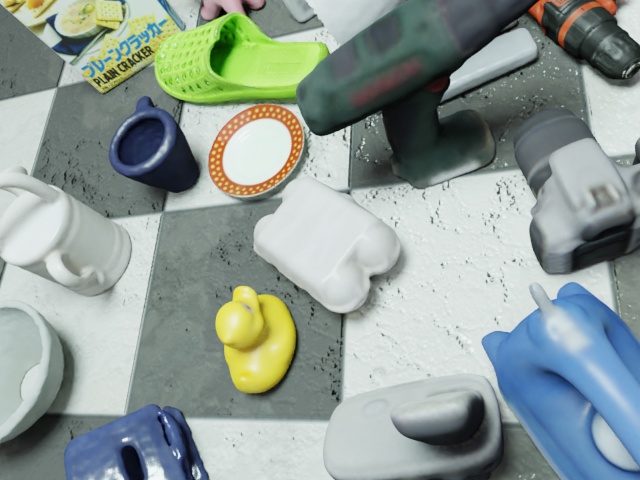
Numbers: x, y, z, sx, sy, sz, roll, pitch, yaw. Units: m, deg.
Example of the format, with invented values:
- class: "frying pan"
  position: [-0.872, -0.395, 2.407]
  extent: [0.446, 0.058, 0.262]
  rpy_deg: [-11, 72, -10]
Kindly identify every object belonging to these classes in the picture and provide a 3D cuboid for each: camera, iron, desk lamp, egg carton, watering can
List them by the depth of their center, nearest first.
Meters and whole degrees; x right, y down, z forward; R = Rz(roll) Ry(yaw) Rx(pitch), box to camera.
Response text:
- class: "iron"
  position: [0.221, 0.140, 0.397]
  extent: [0.118, 0.142, 0.257]
  rpy_deg: [-35, 59, 4]
- class: "camera"
  position: [0.240, -0.060, 0.503]
  extent: [0.143, 0.101, 0.136]
  rpy_deg: [-23, 61, 11]
- class: "desk lamp"
  position: [0.099, -0.243, 0.577]
  extent: [0.203, 0.214, 0.118]
  rpy_deg: [-23, 61, 11]
- class: "egg carton"
  position: [0.005, 0.002, 0.589]
  extent: [0.150, 0.070, 0.107]
  rpy_deg: [34, 83, 31]
- class: "watering can"
  position: [-0.323, -0.015, 0.657]
  extent: [0.172, 0.194, 0.101]
  rpy_deg: [25, 78, 29]

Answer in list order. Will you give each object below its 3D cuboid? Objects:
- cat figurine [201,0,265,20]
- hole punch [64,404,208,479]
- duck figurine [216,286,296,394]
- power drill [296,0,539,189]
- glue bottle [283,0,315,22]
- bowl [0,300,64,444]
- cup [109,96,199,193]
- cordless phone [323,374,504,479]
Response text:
- class: "cat figurine"
  position: [-0.156, -0.362, 0.790]
  extent: [0.127, 0.118, 0.067]
  rpy_deg: [26, 79, 29]
- class: "hole punch"
  position: [-0.176, 0.220, 0.552]
  extent: [0.101, 0.091, 0.108]
  rpy_deg: [-37, 59, 3]
- class: "duck figurine"
  position: [-0.072, 0.096, 0.569]
  extent: [0.077, 0.086, 0.104]
  rpy_deg: [-4, 66, 20]
- class: "power drill"
  position: [0.103, -0.139, 0.531]
  extent: [0.229, 0.209, 0.075]
  rpy_deg: [-21, 61, 13]
- class: "glue bottle"
  position: [-0.034, -0.355, 0.705]
  extent: [0.078, 0.173, 0.037]
  rpy_deg: [-36, 59, 4]
- class: "bowl"
  position: [-0.357, 0.158, 0.663]
  extent: [0.167, 0.075, 0.167]
  rpy_deg: [-9, 64, 19]
- class: "cup"
  position: [-0.195, -0.110, 0.706]
  extent: [0.091, 0.095, 0.117]
  rpy_deg: [-18, 62, 14]
- class: "cordless phone"
  position: [0.060, 0.141, 0.436]
  extent: [0.147, 0.185, 0.094]
  rpy_deg: [-18, 62, 14]
